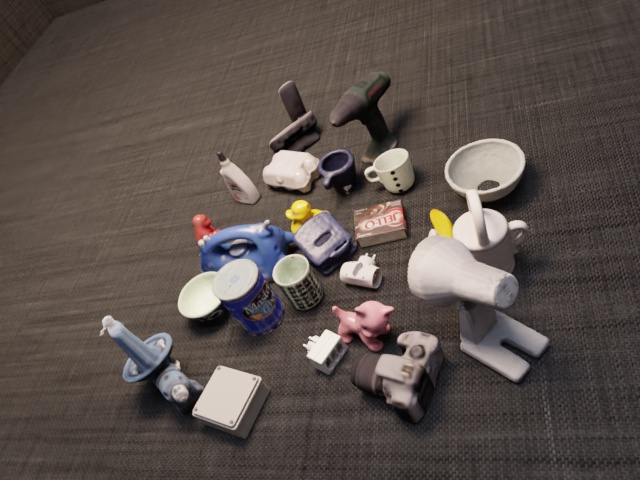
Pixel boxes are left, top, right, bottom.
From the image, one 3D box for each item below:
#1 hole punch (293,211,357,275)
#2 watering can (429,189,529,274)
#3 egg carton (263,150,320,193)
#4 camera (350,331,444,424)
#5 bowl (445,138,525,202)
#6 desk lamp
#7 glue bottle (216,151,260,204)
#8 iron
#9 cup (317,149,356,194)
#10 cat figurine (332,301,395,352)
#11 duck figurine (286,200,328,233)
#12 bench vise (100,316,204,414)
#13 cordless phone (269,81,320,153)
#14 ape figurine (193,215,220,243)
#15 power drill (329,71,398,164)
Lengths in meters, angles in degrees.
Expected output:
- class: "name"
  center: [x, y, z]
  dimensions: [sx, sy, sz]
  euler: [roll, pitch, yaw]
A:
- class: "hole punch"
  center: [0.012, 0.005, 1.261]
  dimensions: [0.109, 0.091, 0.100]
  euler: [-41, 45, -12]
- class: "watering can"
  center: [0.290, -0.007, 1.057]
  dimensions: [0.173, 0.195, 0.100]
  euler: [-29, 44, 0]
- class: "egg carton"
  center: [-0.075, -0.177, 1.487]
  dimensions: [0.149, 0.070, 0.107]
  euler: [11, 56, 34]
- class: "camera"
  center: [0.128, 0.222, 0.996]
  dimensions: [0.136, 0.101, 0.143]
  euler: [8, 55, 32]
- class: "bowl"
  center: [0.357, -0.136, 1.228]
  dimensions: [0.167, 0.075, 0.167]
  euler: [-14, 46, 15]
- class: "desk lamp"
  center: [0.263, 0.103, 0.955]
  dimensions: [0.118, 0.214, 0.202]
  euler: [-46, 46, -17]
- class: "glue bottle"
  center: [-0.222, -0.163, 1.473]
  dimensions: [0.077, 0.174, 0.037]
  euler: [9, 55, 33]
- class: "iron"
  center: [-0.191, 0.020, 1.313]
  dimensions: [0.257, 0.142, 0.118]
  euler: [-10, 47, 19]
- class: "cup"
  center: [0.046, -0.148, 1.381]
  dimensions: [0.091, 0.095, 0.118]
  euler: [4, 53, 30]
- class: "cat figurine"
  center: [0.081, 0.149, 1.074]
  dimensions: [0.127, 0.118, 0.067]
  euler: [9, 55, 33]
- class: "duck figurine"
  center: [-0.030, -0.057, 1.343]
  dimensions: [0.104, 0.086, 0.077]
  euler: [-9, 47, 19]
- class: "bench vise"
  center: [-0.325, 0.232, 1.129]
  dimensions: [0.206, 0.220, 0.121]
  euler: [10, 56, 33]
- class: "cordless phone"
  center: [-0.091, -0.328, 1.550]
  dimensions: [0.148, 0.185, 0.093]
  euler: [-41, 45, -13]
- class: "ape figurine"
  center: [-0.286, -0.027, 1.440]
  dimensions: [0.076, 0.092, 0.077]
  euler: [-33, 44, -4]
- class: "power drill"
  center: [0.115, -0.291, 1.394]
  dimensions: [0.075, 0.209, 0.230]
  euler: [10, 56, 34]
